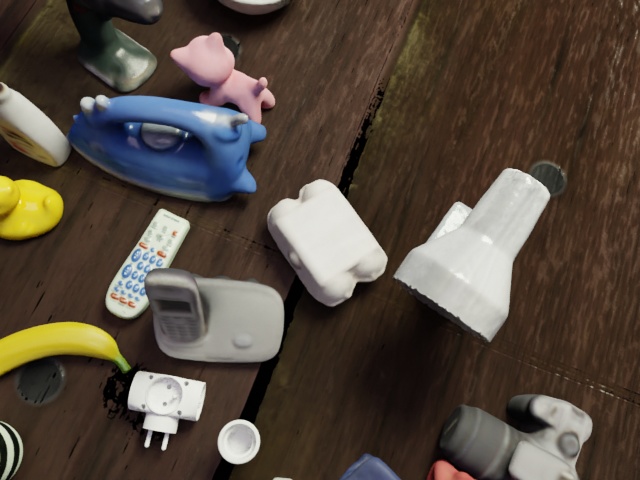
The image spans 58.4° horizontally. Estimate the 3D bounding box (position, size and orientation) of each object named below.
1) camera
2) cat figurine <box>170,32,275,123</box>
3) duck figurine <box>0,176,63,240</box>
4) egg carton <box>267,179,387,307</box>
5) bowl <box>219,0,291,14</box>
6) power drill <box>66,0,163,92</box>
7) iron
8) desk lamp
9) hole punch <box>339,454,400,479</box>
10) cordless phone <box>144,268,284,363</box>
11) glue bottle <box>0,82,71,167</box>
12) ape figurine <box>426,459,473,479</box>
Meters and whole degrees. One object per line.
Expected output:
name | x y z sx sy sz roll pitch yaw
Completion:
camera | 0.216 0.230 0.643 0.136 0.101 0.143 29 72 4
cat figurine | -0.124 -0.216 0.746 0.127 0.117 0.067 25 71 3
duck figurine | -0.368 -0.047 0.682 0.104 0.086 0.077 0 72 -5
egg carton | 0.007 0.003 0.713 0.107 0.069 0.150 -33 78 -15
bowl | -0.096 -0.387 0.827 0.167 0.074 0.167 2 72 -5
power drill | -0.269 -0.280 0.704 0.229 0.208 0.076 35 72 6
iron | -0.199 -0.133 0.698 0.258 0.141 0.118 8 71 -3
desk lamp | 0.167 0.019 0.648 0.118 0.213 0.203 34 72 6
hole punch | 0.057 0.299 0.610 0.101 0.091 0.108 -41 80 -16
cordless phone | -0.112 0.076 0.616 0.147 0.185 0.094 1 72 -5
glue bottle | -0.355 -0.145 0.670 0.078 0.173 0.037 20 71 1
ape figurine | 0.153 0.279 0.625 0.076 0.092 0.078 -26 76 -13
